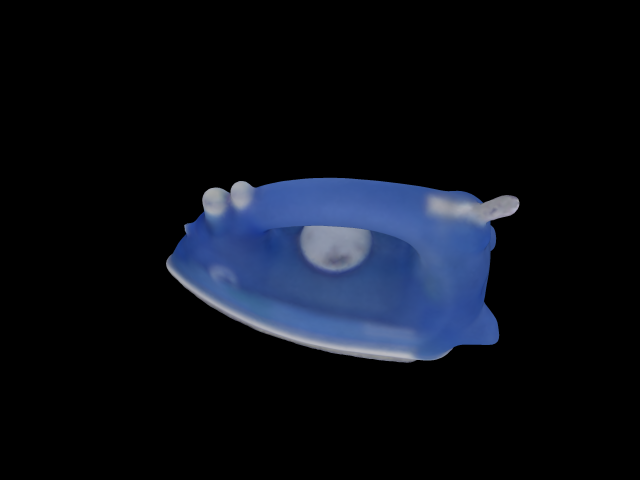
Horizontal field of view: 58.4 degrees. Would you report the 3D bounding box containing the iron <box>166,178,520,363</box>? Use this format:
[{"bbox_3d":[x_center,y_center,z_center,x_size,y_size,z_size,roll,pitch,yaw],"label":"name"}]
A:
[{"bbox_3d":[0.004,0.001,0.400,0.258,0.141,0.118,5,59,3],"label":"iron"}]
